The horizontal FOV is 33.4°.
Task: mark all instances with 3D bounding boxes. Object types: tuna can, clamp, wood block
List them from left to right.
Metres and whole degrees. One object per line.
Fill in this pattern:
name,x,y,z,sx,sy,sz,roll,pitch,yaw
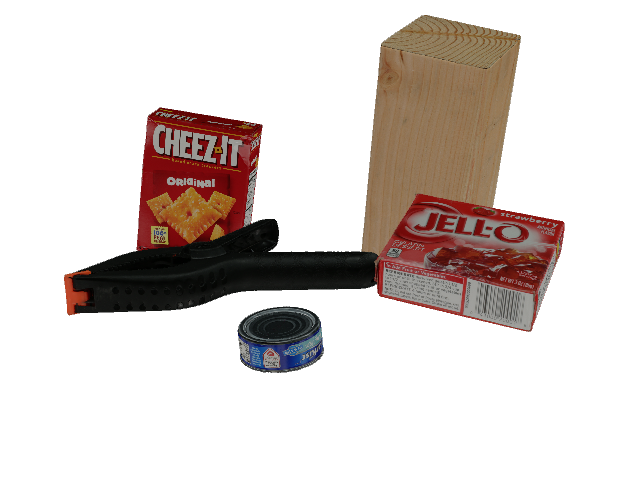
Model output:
clamp,-0.072,0.022,0.747,0.209,0.036,0.165,-12,15,-36
tuna can,-0.040,0.099,1.077,0.086,0.034,0.086,-4,21,1
wood block,0.099,-0.072,0.900,0.091,0.206,0.090,18,34,22

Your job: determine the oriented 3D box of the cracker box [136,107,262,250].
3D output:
cracker box,-0.184,-0.078,1.606,0.164,0.214,0.072,10,19,6

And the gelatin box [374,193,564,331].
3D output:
gelatin box,0.083,0.009,0.592,0.089,0.030,0.073,13,36,18
